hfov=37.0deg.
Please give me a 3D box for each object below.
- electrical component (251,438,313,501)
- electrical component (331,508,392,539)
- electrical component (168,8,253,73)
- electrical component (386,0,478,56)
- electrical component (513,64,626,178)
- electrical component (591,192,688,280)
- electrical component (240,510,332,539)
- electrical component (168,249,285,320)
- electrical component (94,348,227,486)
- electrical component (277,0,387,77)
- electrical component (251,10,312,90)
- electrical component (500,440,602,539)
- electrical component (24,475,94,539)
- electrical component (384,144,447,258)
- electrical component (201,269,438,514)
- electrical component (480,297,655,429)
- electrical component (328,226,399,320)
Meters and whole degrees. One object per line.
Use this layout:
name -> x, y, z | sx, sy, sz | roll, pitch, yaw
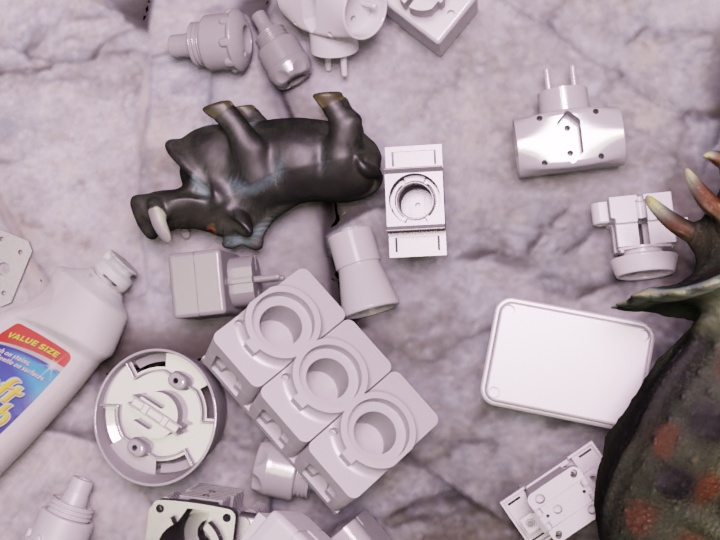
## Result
electrical component -> -0.047, 0.150, 0.799 | 0.062, 0.043, 0.043 | 12, 88, 6
electrical component -> -0.023, 0.232, 0.774 | 0.113, 0.078, 0.057 | -41, 81, 3
electrical component -> -0.116, -0.174, 0.826 | 0.062, 0.048, 0.048 | -2, 86, 13
electrical component -> 0.047, -0.203, 0.791 | 0.066, 0.077, 0.047 | 40, 92, 7
electrical component -> 0.151, -0.111, 0.791 | 0.077, 0.043, 0.079 | -6, 85, 6
electrical component -> 0.204, -0.023, 0.779 | 0.066, 0.048, 0.055 | -5, 79, 6
electrical component -> -0.061, 0.209, 0.711 | 0.061, 0.062, 0.096 | 39, 89, 20
electrical component -> -0.095, 0.010, 0.801 | 0.077, 0.066, 0.047 | -6, 86, 6
electrical component -> -0.148, 0.108, 0.802 | 0.099, 0.064, 0.099 | 0, 87, 7
electrical component -> -0.020, -0.184, 0.808 | 0.077, 0.043, 0.079 | 27, 133, 41
electrical component -> -0.064, -0.171, 0.824 | 0.035, 0.035, 0.061 | -31, 82, 4
electrical component -> 0.145, 0.162, 0.766 | 0.081, 0.064, 0.042 | -35, 85, 3
electrical component -> -0.222, 0.188, 0.817 | 0.048, 0.048, 0.062 | 21, 83, 7
electrical component -> 0.042, -0.049, 0.790 | 0.042, 0.064, 0.081 | -2, 87, 5
electrical component -> -0.029, 0.085, 0.773 | 0.089, 0.061, 0.150 | -38, 82, -27
electrical component -> 0.148, 0.067, 0.774 | 0.113, 0.057, 0.078 | 11, 88, 7
electrical component -> 0.000, 0.000, 0.804 | 0.044, 0.044, 0.065 | -16, 80, 5
